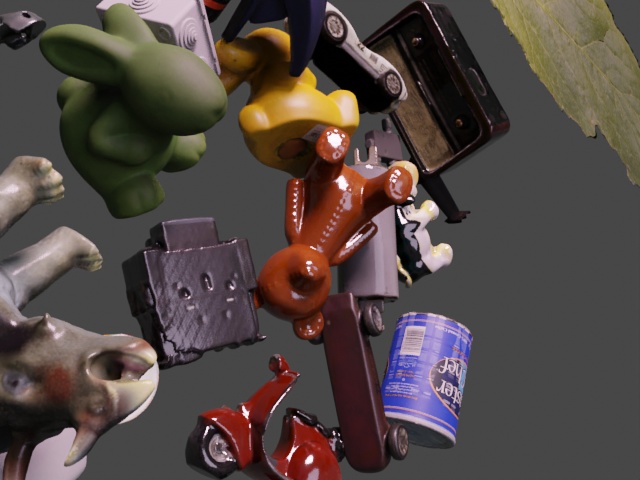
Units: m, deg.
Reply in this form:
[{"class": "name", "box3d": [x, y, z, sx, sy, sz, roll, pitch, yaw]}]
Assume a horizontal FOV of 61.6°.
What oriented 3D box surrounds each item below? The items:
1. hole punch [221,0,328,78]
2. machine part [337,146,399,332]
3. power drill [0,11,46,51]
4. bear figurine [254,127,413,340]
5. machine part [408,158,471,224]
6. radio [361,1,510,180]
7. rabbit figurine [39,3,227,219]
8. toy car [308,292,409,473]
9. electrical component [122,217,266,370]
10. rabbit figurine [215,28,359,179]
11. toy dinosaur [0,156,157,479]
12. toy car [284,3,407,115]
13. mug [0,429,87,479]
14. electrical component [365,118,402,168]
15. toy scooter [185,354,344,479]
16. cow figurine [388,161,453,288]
[{"class": "hole punch", "box3d": [-0.027, -0.241, 0.541, 0.092, 0.115, 0.142, 31, 41, -12]}, {"class": "machine part", "box3d": [0.058, -0.005, 0.685, 0.079, 0.079, 0.243, 12, 72, -40]}, {"class": "power drill", "box3d": [-0.299, -0.222, 0.378, 0.232, 0.086, 0.207, -45, 122, -19]}, {"class": "bear figurine", "box3d": [-0.002, 0.000, 0.579, 0.120, 0.132, 0.196, 32, 65, -8]}, {"class": "machine part", "box3d": [0.188, -0.085, 0.854, 0.138, 0.039, 0.084, 52, 41, -17]}, {"class": "radio", "box3d": [0.165, -0.218, 0.780, 0.073, 0.131, 0.229, -26, 87, -47]}, {"class": "rabbit figurine", "box3d": [-0.147, -0.120, 0.461, 0.159, 0.170, 0.121, 57, 47, -17]}, {"class": "toy car", "box3d": [0.041, 0.161, 0.615, 0.053, 0.089, 0.202, 3, 74, -63]}, {"class": "electrical component", "box3d": [-0.121, 0.047, 0.513, 0.115, 0.058, 0.134, -9, 82, -43]}, {"class": "rabbit figurine", "box3d": [-0.060, -0.172, 0.617, 0.162, 0.122, 0.173, 4, 62, -33]}, {"class": "toy dinosaur", "box3d": [-0.279, 0.003, 0.315, 0.405, 0.131, 0.192, 30, 53, -3]}, {"class": "toy car", "box3d": [0.038, -0.241, 0.731, 0.201, 0.074, 0.056, 34, 59, -32]}, {"class": "mug", "box3d": [-0.221, 0.175, 0.377, 0.107, 0.081, 0.109, -18, 88, -51]}, {"class": "electrical component", "box3d": [0.092, -0.136, 0.788, 0.063, 0.021, 0.094, 5, 76, -41]}, {"class": "toy scooter", "box3d": [-0.037, 0.199, 0.545, 0.183, 0.075, 0.135, 42, 52, -21]}, {"class": "cow figurine", "box3d": [0.115, -0.022, 0.750, 0.098, 0.068, 0.167, -26, 98, -38]}]
